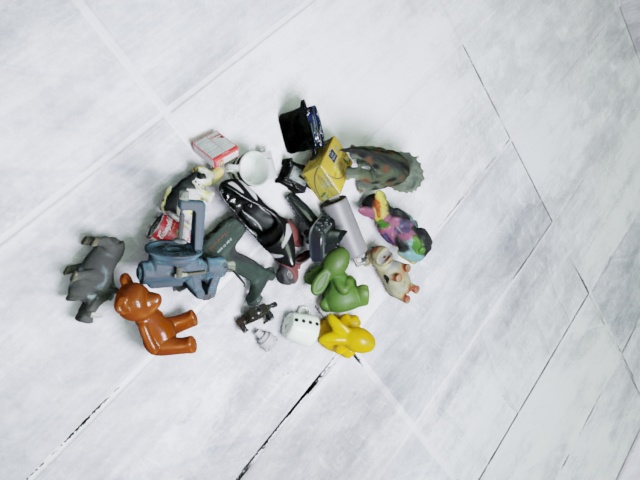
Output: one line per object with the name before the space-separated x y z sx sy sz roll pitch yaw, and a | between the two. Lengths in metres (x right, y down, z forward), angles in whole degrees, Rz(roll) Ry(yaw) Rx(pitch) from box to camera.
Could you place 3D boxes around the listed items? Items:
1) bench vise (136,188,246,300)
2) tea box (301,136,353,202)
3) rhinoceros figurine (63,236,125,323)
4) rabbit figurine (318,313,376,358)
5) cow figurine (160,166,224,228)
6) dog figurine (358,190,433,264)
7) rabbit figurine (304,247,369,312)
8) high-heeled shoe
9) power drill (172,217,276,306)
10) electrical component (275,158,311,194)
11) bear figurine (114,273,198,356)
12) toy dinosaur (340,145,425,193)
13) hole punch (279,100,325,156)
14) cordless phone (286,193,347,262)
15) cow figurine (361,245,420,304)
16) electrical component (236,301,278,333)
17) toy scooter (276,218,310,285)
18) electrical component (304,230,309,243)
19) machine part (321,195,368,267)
bench vise | -0.276 0.012 1.154 0.223 0.129 0.240 1 106 -24
tea box | 0.022 -0.189 1.421 0.098 0.068 0.170 52 34 -24
rhinoceros figurine | -0.477 0.080 1.137 0.112 0.073 0.190 29 73 -42
rabbit figurine | 0.072 0.251 1.446 0.162 0.173 0.122 31 78 -35
cow figurine | -0.299 -0.119 1.254 0.098 0.068 0.167 36 70 -23
dog figurine | 0.208 -0.046 1.535 0.108 0.192 0.219 -45 128 10
rabbit figurine | 0.039 0.101 1.458 0.159 0.121 0.170 -14 112 -13
high-heeled shoe | -0.145 -0.040 1.268 0.086 0.145 0.249 -39 78 13
power drill | -0.223 0.076 1.306 0.207 0.086 0.232 39 67 -20
electrical component | -0.052 -0.162 1.428 0.119 0.048 0.075 22 79 -33
bear figurine | -0.355 0.159 1.163 0.132 0.120 0.195 -13 127 -1
toy dinosaur | 0.178 -0.194 1.443 0.405 0.192 0.131 -11 99 -76
hole punch | -0.031 -0.290 1.405 0.092 0.116 0.142 -19 101 -41
cordless phone | -0.027 -0.044 1.387 0.184 0.089 0.146 48 25 -4
cow figurine | 0.203 0.090 1.575 0.085 0.127 0.194 -48 129 -23
electrical component | -0.159 0.195 1.354 0.102 0.078 0.045 -19 78 -37
toy scooter | -0.070 0.018 1.403 0.135 0.075 0.183 -20 100 -40
electrical component | -0.003 -0.004 1.479 0.094 0.021 0.063 45 67 -25
machine part | 0.068 -0.034 1.494 0.079 0.079 0.243 -32 109 -29
